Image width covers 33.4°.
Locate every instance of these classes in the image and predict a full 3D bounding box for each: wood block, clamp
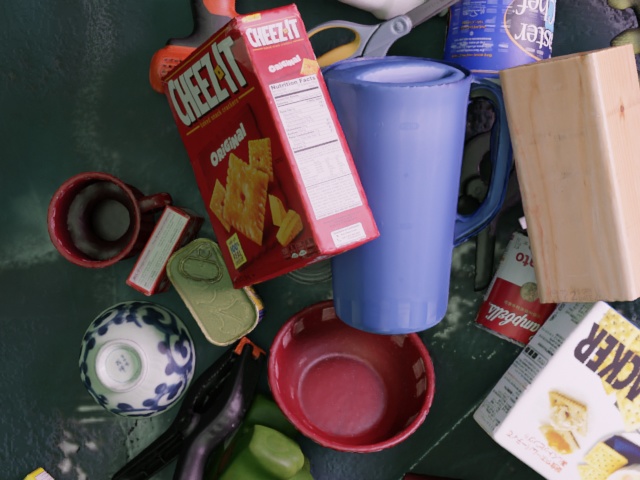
[{"bbox_3d":[0.230,-0.057,0.923,0.090,0.090,0.206,-5,101,38],"label":"wood block"},{"bbox_3d":[-0.128,0.189,1.049,0.036,0.165,0.210,40,71,-28],"label":"clamp"},{"bbox_3d":[0.144,-0.048,1.047,0.120,0.039,0.171,26,94,2],"label":"clamp"}]

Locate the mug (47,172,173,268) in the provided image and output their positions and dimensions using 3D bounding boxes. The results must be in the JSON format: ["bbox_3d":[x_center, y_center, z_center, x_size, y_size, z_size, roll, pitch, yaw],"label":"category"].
[{"bbox_3d":[-0.202,-0.023,1.060,0.117,0.081,0.093,-21,88,6],"label":"mug"}]

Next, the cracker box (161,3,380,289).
[{"bbox_3d":[-0.052,-0.076,0.947,0.071,0.164,0.214,-20,89,-34],"label":"cracker box"}]

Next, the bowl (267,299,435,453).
[{"bbox_3d":[0.026,0.139,1.028,0.162,0.055,0.162,5,56,-7],"label":"bowl"}]

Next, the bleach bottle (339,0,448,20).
[{"bbox_3d":[0.017,-0.284,1.016,0.250,0.068,0.102,21,81,-19],"label":"bleach bottle"}]

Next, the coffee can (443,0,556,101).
[{"bbox_3d":[0.171,-0.207,1.011,0.103,0.102,0.140,6,90,6],"label":"coffee can"}]

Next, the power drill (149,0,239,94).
[{"bbox_3d":[-0.070,-0.226,1.059,0.184,0.057,0.187,6,89,-1],"label":"power drill"}]

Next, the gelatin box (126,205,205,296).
[{"bbox_3d":[-0.152,0.011,1.059,0.030,0.073,0.089,28,92,5],"label":"gelatin box"}]

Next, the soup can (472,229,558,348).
[{"bbox_3d":[0.198,0.048,1.026,0.068,0.068,0.102,24,91,5],"label":"soup can"}]

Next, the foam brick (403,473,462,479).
[{"bbox_3d":[0.116,0.262,1.042,0.078,0.051,0.053,7,92,6],"label":"foam brick"}]

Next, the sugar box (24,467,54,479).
[{"bbox_3d":[-0.255,0.326,1.083,0.176,0.048,0.093,41,94,6],"label":"sugar box"}]

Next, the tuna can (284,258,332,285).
[{"bbox_3d":[-0.007,0.001,1.064,0.086,0.033,0.086,0,90,6],"label":"tuna can"}]

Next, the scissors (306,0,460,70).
[{"bbox_3d":[0.073,-0.180,1.001,0.202,0.016,0.096,-10,109,19],"label":"scissors"}]

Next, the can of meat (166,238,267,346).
[{"bbox_3d":[-0.098,0.049,1.048,0.057,0.084,0.102,-33,87,5],"label":"can of meat"}]

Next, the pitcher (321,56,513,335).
[{"bbox_3d":[0.077,-0.041,0.971,0.149,0.144,0.243,22,120,45],"label":"pitcher"}]
